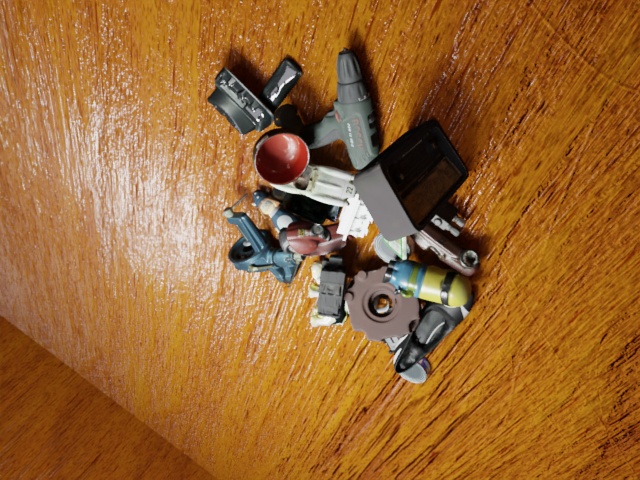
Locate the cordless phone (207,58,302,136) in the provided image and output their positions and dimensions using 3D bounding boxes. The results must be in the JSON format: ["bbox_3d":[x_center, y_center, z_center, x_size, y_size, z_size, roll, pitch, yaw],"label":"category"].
[{"bbox_3d":[-0.131,-0.319,1.097,0.146,0.089,0.184,45,127,-3],"label":"cordless phone"}]

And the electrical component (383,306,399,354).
[{"bbox_3d":[0.184,0.224,1.327,0.075,0.048,0.119,-7,122,39],"label":"electrical component"}]

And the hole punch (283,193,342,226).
[{"bbox_3d":[-0.004,-0.101,1.176,0.142,0.092,0.115,29,103,20],"label":"hole punch"}]

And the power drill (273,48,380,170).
[{"bbox_3d":[0.015,-0.243,1.045,0.207,0.086,0.231,-5,124,31],"label":"power drill"}]

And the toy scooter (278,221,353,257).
[{"bbox_3d":[-0.003,-0.004,1.220,0.135,0.183,0.075,-12,75,21],"label":"toy scooter"}]

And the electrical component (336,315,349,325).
[{"bbox_3d":[0.040,0.177,1.397,0.102,0.045,0.078,47,140,-6],"label":"electrical component"}]

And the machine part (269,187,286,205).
[{"bbox_3d":[-0.084,-0.145,1.225,0.084,0.039,0.138,20,133,11],"label":"machine part"}]

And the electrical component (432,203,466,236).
[{"bbox_3d":[0.238,-0.049,1.041,0.094,0.063,0.021,38,136,5],"label":"electrical component"}]

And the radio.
[{"bbox_3d":[0.161,-0.109,0.929,0.073,0.229,0.131,-23,104,45],"label":"radio"}]

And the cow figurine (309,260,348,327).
[{"bbox_3d":[0.022,0.130,1.330,0.098,0.068,0.167,0,109,8],"label":"cow figurine"}]

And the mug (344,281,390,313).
[{"bbox_3d":[0.114,0.154,1.308,0.110,0.081,0.107,1,138,4],"label":"mug"}]

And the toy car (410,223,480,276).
[{"bbox_3d":[0.230,0.003,1.076,0.202,0.053,0.089,36,177,3],"label":"toy car"}]

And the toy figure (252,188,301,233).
[{"bbox_3d":[-0.101,-0.065,1.290,0.154,0.064,0.058,41,164,-5],"label":"toy figure"}]

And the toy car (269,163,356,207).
[{"bbox_3d":[-0.017,-0.122,1.101,0.202,0.056,0.073,18,95,25],"label":"toy car"}]

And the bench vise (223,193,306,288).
[{"bbox_3d":[-0.155,0.011,1.343,0.224,0.129,0.240,4,137,42],"label":"bench vise"}]

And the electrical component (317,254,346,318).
[{"bbox_3d":[0.028,0.101,1.230,0.058,0.115,0.134,6,98,1],"label":"electrical component"}]

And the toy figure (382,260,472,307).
[{"bbox_3d":[0.223,0.090,1.119,0.180,0.089,0.082,18,100,10],"label":"toy figure"}]

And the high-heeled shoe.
[{"bbox_3d":[0.244,0.204,1.191,0.086,0.145,0.248,37,140,4],"label":"high-heeled shoe"}]

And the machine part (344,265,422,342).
[{"bbox_3d":[0.141,0.142,1.202,0.179,0.179,0.056,27,178,16],"label":"machine part"}]
